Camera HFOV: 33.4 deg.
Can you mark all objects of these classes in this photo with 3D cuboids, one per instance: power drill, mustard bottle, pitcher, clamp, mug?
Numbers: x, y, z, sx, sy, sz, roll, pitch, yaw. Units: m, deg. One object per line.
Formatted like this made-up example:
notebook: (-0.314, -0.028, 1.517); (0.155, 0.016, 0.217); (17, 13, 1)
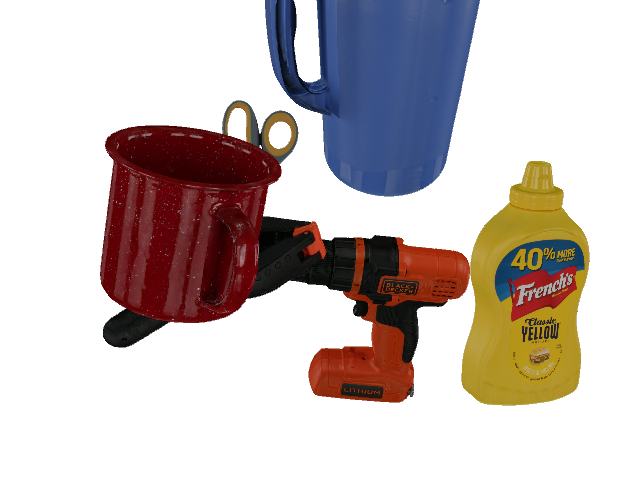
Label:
power drill: (0.037, 0.075, 1.028); (0.184, 0.188, 0.057); (7, 43, -4)
mustard bottle: (0.165, 0.032, 0.845); (0.096, 0.192, 0.058); (-3, 16, -17)
pitcher: (0.048, -0.151, 0.850); (0.149, 0.243, 0.144); (16, 48, 13)
clamp: (-0.083, 0.026, 0.792); (0.172, 0.039, 0.120); (-11, 41, 17)
mug: (-0.066, -0.004, 0.563); (0.093, 0.081, 0.117); (-5, 27, -36)

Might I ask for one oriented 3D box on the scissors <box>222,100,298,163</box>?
scissors: (-0.059, -0.063, 1.206); (0.096, 0.202, 0.016); (-12, -6, -15)
